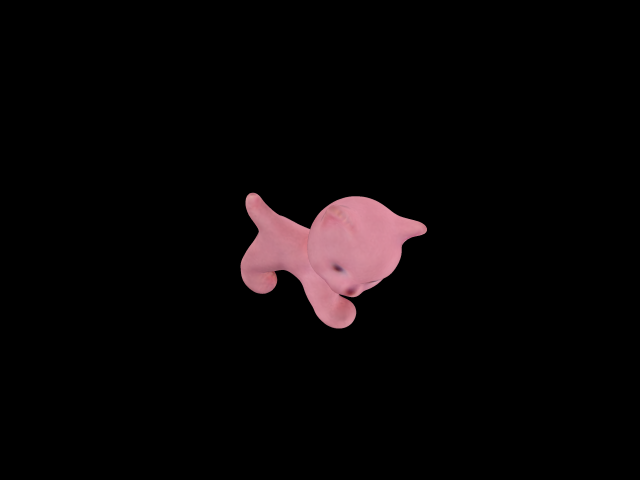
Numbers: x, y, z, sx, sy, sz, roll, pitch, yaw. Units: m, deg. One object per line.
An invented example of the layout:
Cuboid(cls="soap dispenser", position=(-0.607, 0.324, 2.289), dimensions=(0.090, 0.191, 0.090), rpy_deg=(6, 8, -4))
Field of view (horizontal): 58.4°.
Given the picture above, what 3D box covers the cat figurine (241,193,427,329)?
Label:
Cuboid(cls="cat figurine", position=(0.004, 0.001, 0.400), dimensions=(0.127, 0.118, 0.067), rpy_deg=(21, 58, 14))
